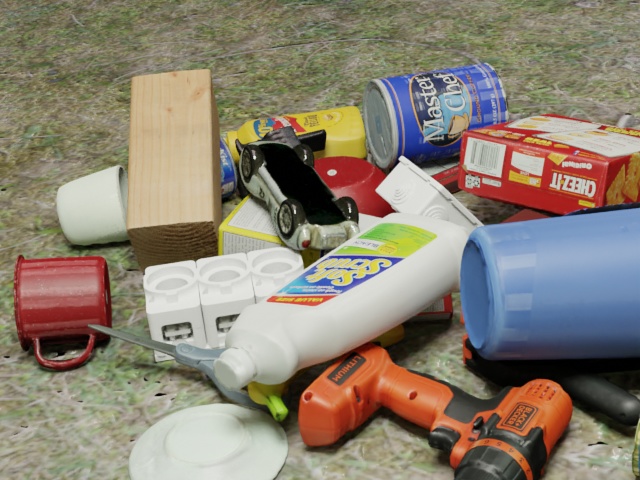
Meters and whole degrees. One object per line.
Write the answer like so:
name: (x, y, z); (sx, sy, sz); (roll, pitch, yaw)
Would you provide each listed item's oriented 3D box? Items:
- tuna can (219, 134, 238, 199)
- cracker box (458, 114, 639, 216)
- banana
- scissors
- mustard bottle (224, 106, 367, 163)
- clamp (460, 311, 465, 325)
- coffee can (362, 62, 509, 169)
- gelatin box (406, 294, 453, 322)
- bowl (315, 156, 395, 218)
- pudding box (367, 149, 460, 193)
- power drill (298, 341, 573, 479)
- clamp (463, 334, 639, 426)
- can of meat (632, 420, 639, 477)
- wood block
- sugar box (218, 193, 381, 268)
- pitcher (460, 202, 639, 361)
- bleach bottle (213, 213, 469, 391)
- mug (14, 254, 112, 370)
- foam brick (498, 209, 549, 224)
tuna can: (-0.134, -0.088, 1.271); (0.033, 0.086, 0.086); (-23, 32, -26)
cracker box: (0.272, -0.082, 1.154); (0.164, 0.072, 0.213); (16, 20, 34)
banana: (-0.004, 0.102, 0.924); (0.070, 0.037, 0.197); (35, 35, 21)
scissors: (-0.103, 0.098, 0.959); (0.202, 0.016, 0.096); (23, 31, 26)
mustard bottle: (-0.041, -0.126, 1.354); (0.191, 0.058, 0.096); (-8, 33, -3)
clamp: (0.225, 0.051, 0.963); (0.209, 0.036, 0.165); (-11, 23, -31)
coffee can: (0.131, -0.143, 1.222); (0.140, 0.103, 0.103); (-11, 28, -13)
gelatin box: (0.078, 0.040, 1.011); (0.089, 0.030, 0.073); (-5, 72, 3)
bowl: (0.018, -0.052, 1.209); (0.162, 0.055, 0.162); (-5, 28, 2)
pudding box: (0.123, -0.088, 1.274); (0.089, 0.039, 0.114); (-21, 34, -29)
power drill: (0.080, 0.150, 0.820); (0.188, 0.057, 0.184); (16, 31, 29)
clamp: (0.209, 0.103, 0.903); (0.172, 0.039, 0.120); (15, 22, 32)
can of meat: (0.286, 0.143, 0.793); (0.084, 0.057, 0.101); (8, 30, 29)
wood block: (-0.156, -0.076, 1.157); (0.090, 0.091, 0.206); (-6, 57, 1)
sugar box: (-0.007, 0.002, 1.104); (0.176, 0.048, 0.093); (15, 33, 15)
pitcher: (0.241, 0.030, 0.870); (0.242, 0.145, 0.149); (-3, -9, -6)
bleach bottle: (0.017, 0.056, 0.885); (0.103, 0.068, 0.250); (15, 33, 40)
mug: (-0.242, 0.068, 1.013); (0.081, 0.093, 0.117); (-4, 58, -7)
foam brick: (0.199, 0.011, 1.058); (0.078, 0.053, 0.051); (-26, 34, -34)
